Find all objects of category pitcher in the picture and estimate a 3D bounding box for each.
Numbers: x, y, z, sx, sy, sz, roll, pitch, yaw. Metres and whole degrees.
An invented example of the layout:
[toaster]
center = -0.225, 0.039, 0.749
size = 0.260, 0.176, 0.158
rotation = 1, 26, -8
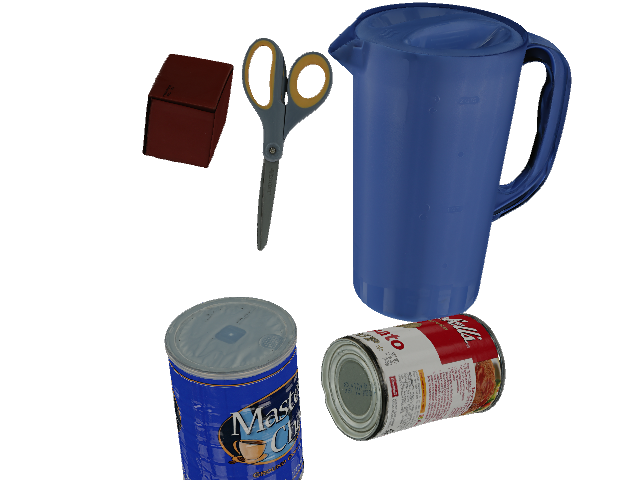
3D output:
[pitcher]
center = 0.096, -0.060, 0.858
size = 0.149, 0.243, 0.144
rotation = 23, 35, 33

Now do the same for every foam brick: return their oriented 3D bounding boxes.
[foam brick]
center = -0.101, -0.101, 0.818
size = 0.053, 0.051, 0.078
rotation = 12, 35, 0

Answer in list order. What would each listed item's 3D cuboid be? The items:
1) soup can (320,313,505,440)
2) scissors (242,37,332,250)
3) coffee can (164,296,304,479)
[soup can]
center = 0.059, 0.088, 0.693
size = 0.102, 0.068, 0.069
rotation = -7, 4, -34
[scissors]
center = -0.028, -0.096, 1.028
size = 0.096, 0.202, 0.016
rotation = -8, 2, 0
[coffee can]
center = -0.067, 0.131, 0.860
size = 0.103, 0.140, 0.103
rotation = -2, 30, 1
